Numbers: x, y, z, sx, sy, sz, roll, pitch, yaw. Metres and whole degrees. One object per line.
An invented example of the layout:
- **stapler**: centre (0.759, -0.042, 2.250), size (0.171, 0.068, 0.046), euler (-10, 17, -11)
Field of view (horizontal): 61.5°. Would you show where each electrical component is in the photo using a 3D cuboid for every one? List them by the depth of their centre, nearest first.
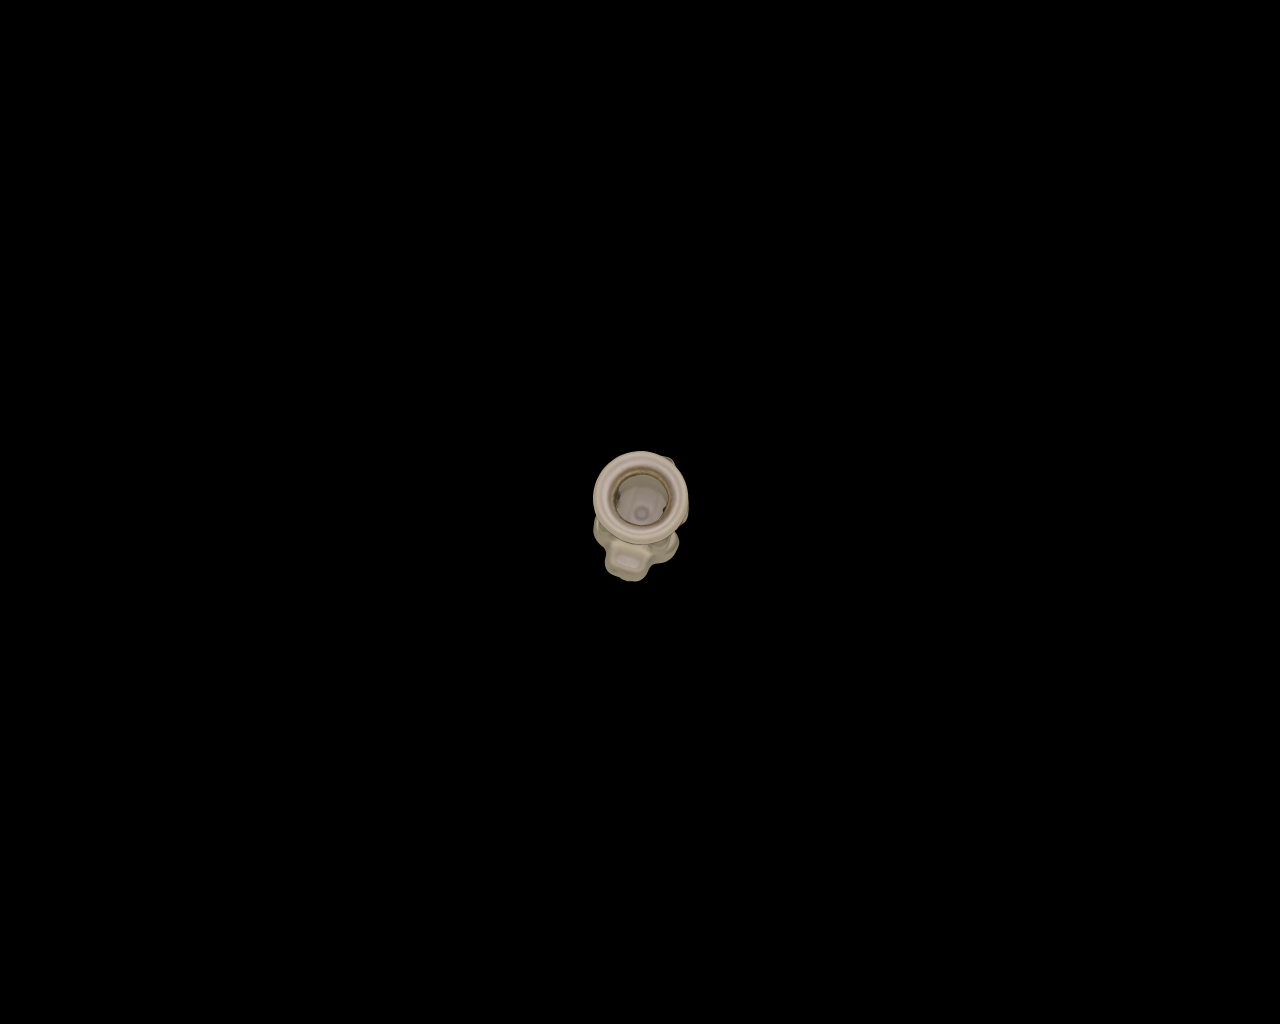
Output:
- **electrical component**: centre (0.001, -0.003, 0.650), size (0.058, 0.078, 0.057), euler (17, -15, 5)
